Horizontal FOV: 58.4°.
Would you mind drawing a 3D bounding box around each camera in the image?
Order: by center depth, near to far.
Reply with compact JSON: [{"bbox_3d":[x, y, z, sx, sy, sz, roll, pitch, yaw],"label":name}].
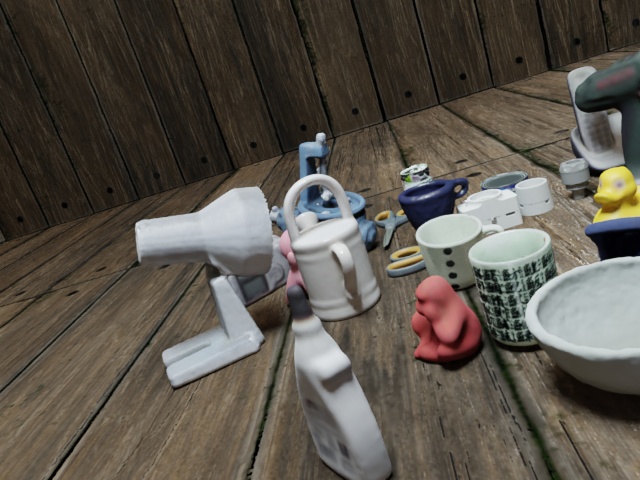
[{"bbox_3d":[-0.134,0.041,0.996,0.143,0.101,0.136,-28,19,-30],"label":"camera"}]

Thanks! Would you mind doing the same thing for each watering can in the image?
[{"bbox_3d":[0.005,0.004,0.797,0.101,0.194,0.172,-29,19,-33],"label":"watering can"}]

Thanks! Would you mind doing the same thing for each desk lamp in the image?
[{"bbox_3d":[-0.144,0.052,0.767,0.203,0.214,0.117,-24,17,-17],"label":"desk lamp"}]

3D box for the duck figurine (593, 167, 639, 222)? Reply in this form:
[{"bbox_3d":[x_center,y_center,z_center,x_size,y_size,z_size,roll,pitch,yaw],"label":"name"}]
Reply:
[{"bbox_3d":[0.398,-0.055,0.755,0.105,0.086,0.077,-27,18,-27],"label":"duck figurine"}]

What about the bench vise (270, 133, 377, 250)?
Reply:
[{"bbox_3d":[-0.018,-0.071,1.023,0.207,0.220,0.121,-13,17,20],"label":"bench vise"}]

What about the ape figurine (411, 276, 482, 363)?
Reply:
[{"bbox_3d":[0.125,0.080,0.596,0.076,0.092,0.078,-17,16,6],"label":"ape figurine"}]

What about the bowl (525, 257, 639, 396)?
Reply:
[{"bbox_3d":[0.264,0.079,0.478,0.167,0.075,0.167,-17,16,5],"label":"bowl"}]

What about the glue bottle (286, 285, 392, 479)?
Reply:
[{"bbox_3d":[0.006,0.115,0.465,0.037,0.173,0.078,-27,18,-28],"label":"glue bottle"}]

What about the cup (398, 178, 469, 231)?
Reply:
[{"bbox_3d":[0.194,-0.045,0.931,0.118,0.095,0.091,-20,16,-6],"label":"cup"}]

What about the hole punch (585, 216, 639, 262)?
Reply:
[{"bbox_3d":[0.347,0.003,0.608,0.108,0.091,0.101,-3,22,42],"label":"hole punch"}]

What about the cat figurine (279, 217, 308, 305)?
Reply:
[{"bbox_3d":[-0.032,0.025,0.908,0.067,0.118,0.128,-15,16,12],"label":"cat figurine"}]

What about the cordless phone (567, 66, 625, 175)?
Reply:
[{"bbox_3d":[0.507,-0.218,0.993,0.147,0.185,0.094,-18,16,0],"label":"cordless phone"}]

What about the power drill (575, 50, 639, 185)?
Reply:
[{"bbox_3d":[0.502,-0.189,0.858,0.076,0.209,0.228,-27,18,-28],"label":"power drill"}]
